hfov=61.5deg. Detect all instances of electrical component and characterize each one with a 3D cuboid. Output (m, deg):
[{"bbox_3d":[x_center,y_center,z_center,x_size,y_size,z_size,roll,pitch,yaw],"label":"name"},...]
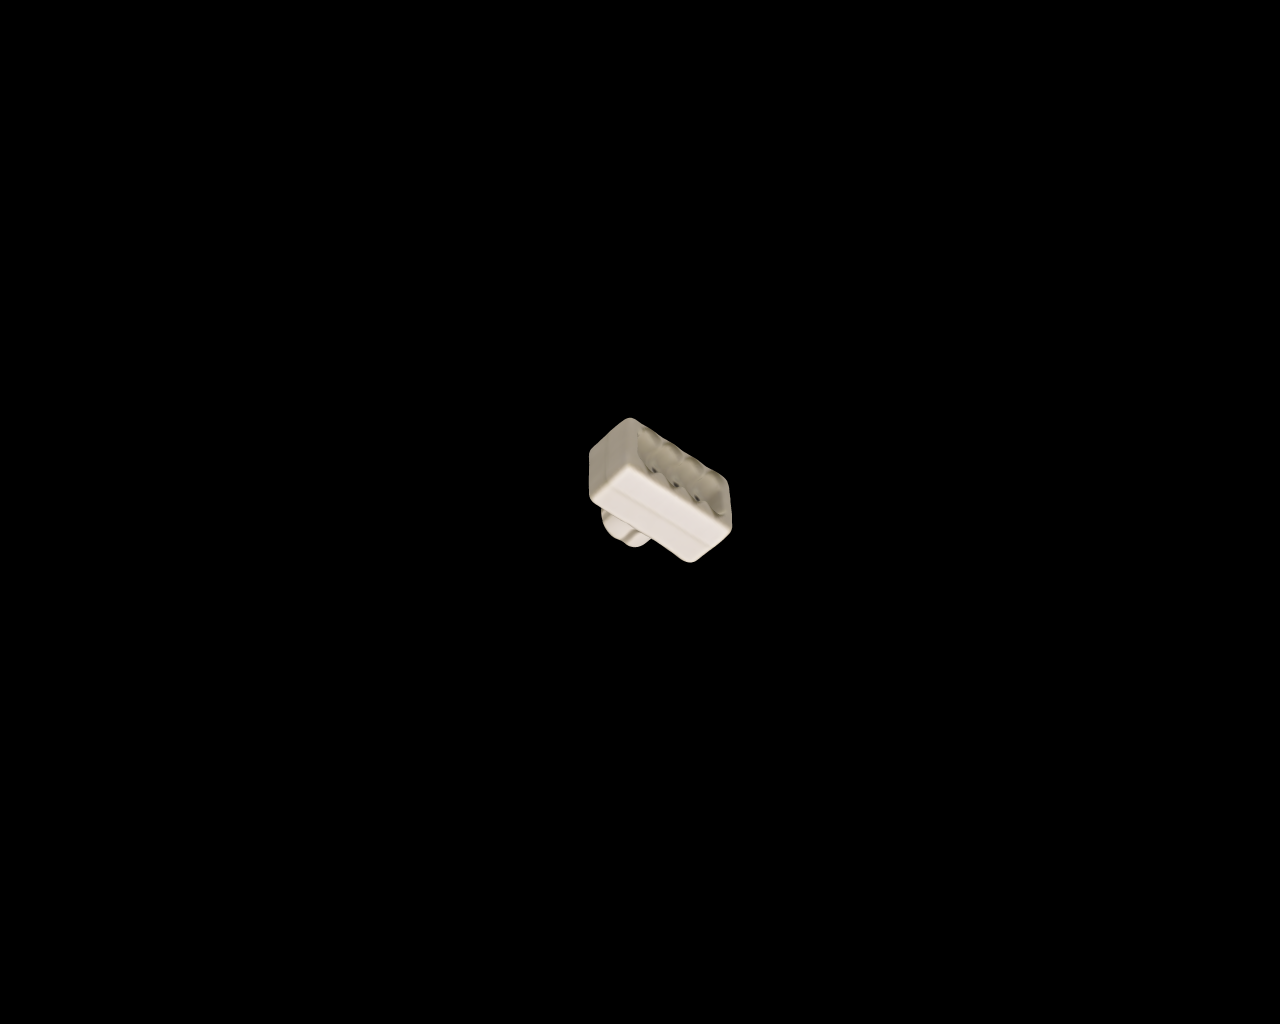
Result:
[{"bbox_3d":[0.001,-0.003,0.650,0.083,0.047,0.075,32,-54,-27],"label":"electrical component"}]
